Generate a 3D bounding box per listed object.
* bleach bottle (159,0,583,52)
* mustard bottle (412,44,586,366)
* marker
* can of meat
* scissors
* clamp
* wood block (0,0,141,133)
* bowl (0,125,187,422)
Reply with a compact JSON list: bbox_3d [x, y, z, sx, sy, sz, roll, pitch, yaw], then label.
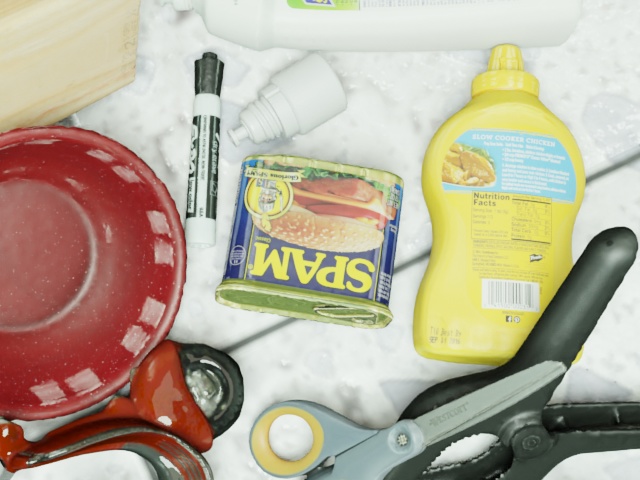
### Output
[{"bbox_3d":[0.028,-0.166,0.654,0.251,0.068,0.102,-1,77,-2],"label":"bleach bottle"},{"bbox_3d":[0.107,-0.023,0.629,0.096,0.058,0.191,5,78,-4],"label":"mustard bottle"},{"bbox_3d":[-0.070,-0.056,0.645,0.020,0.020,0.121,2,78,-3],"label":"marker"},{"bbox_3d":[-0.004,0.001,0.619,0.102,0.057,0.084,9,75,-3],"label":"can of meat"},{"bbox_3d":[0.031,0.094,0.568,0.202,0.016,0.096,-48,63,24],"label":"scissors"},{"bbox_3d":[0.110,0.089,0.578,0.210,0.036,0.164,-25,122,8],"label":"clamp"},{"bbox_3d":[-0.202,-0.098,0.561,0.091,0.090,0.205,39,52,20],"label":"wood block"},{"bbox_3d":[-0.157,0.015,0.585,0.161,0.055,0.162,-8,106,-30],"label":"bowl"}]
